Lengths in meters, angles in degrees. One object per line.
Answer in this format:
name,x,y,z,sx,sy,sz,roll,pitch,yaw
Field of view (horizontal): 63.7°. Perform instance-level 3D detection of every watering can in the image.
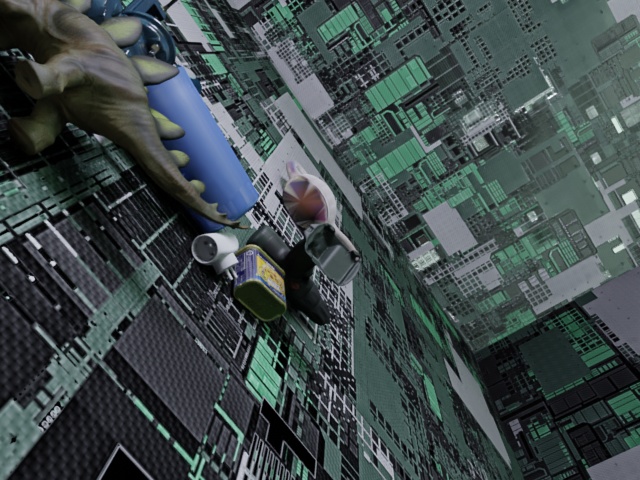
watering can,0.004,-0.071,1.406,0.103,0.348,0.226,-33,0,15
